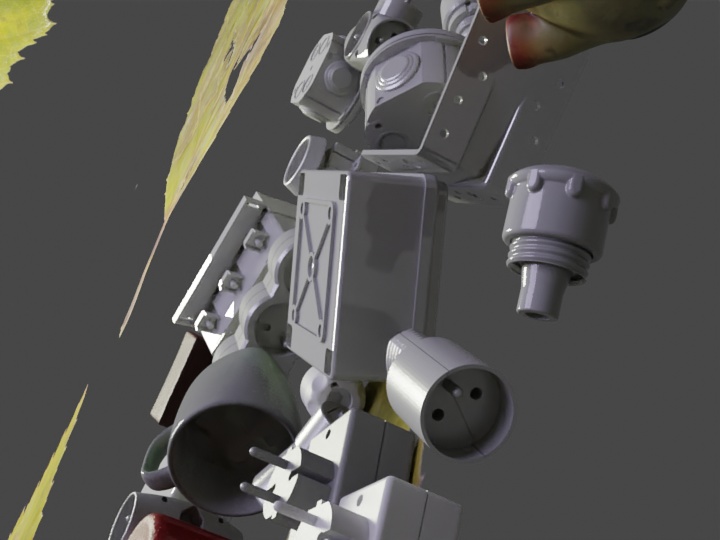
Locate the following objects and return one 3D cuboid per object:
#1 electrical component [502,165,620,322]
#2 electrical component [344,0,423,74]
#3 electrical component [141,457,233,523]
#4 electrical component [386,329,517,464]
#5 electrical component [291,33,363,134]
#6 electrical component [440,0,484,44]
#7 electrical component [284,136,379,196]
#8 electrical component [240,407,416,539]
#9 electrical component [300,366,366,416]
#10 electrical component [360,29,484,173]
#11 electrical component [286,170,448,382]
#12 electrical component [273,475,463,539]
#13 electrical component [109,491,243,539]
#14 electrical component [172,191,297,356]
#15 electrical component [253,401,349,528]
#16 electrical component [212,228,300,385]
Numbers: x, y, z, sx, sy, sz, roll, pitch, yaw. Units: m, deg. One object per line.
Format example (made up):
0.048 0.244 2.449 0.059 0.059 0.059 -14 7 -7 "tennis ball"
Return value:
0.080 -0.010 0.450 0.048 0.048 0.062 -18 56 66 "electrical component"
0.025 -0.194 0.862 0.079 0.044 0.077 -63 17 3 "electrical component"
-0.128 0.175 0.773 0.099 0.048 0.100 -62 17 5 "electrical component"
0.035 0.053 0.487 0.043 0.043 0.081 -63 18 2 "electrical component"
-0.021 -0.164 0.938 0.080 0.051 0.080 -53 20 30 "electrical component"
0.072 -0.153 0.676 0.040 0.040 0.078 -53 21 31 "electrical component"
-0.023 -0.070 0.806 0.066 0.055 0.048 -39 30 53 "electrical component"
-0.022 0.109 0.517 0.047 0.076 0.083 -44 26 48 "electrical component"
-0.019 0.070 0.633 0.035 0.035 0.061 -64 15 0 "electrical component"
0.040 -0.094 0.624 0.080 0.080 0.051 -49 28 39 "electrical component"
0.000 0.000 0.588 0.109 0.056 0.108 -162 76 -73 "electrical component"
-0.005 0.121 0.452 0.047 0.077 0.065 -39 30 53 "electrical component"
-0.122 0.191 0.686 0.043 0.077 0.079 -46 25 43 "electrical component"
-0.082 0.009 0.846 0.121 0.079 0.063 -57 41 21 "electrical component"
-0.023 0.104 0.589 0.065 0.044 0.044 -54 20 16 "electrical component"
-0.061 0.032 0.777 0.138 0.052 0.073 -61 18 7 "electrical component"
